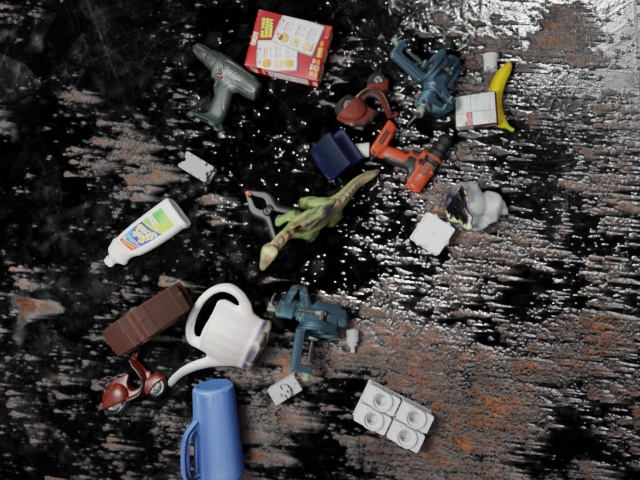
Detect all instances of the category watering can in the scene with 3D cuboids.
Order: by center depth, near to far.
[{"bbox_3d":[-0.266,0.285,1.393,0.224,0.105,0.344,26,103,1],"label":"watering can"}]

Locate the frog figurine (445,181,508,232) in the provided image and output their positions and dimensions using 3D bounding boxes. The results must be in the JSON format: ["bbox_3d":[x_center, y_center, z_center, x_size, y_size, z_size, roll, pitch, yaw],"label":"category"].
[{"bbox_3d":[0.422,-0.095,1.395,0.160,0.121,0.139,-12,77,-33],"label":"frog figurine"}]

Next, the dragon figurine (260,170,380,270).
[{"bbox_3d":[0.004,-0.066,1.317,0.410,0.244,0.121,-38,98,-1],"label":"dragon figurine"}]
